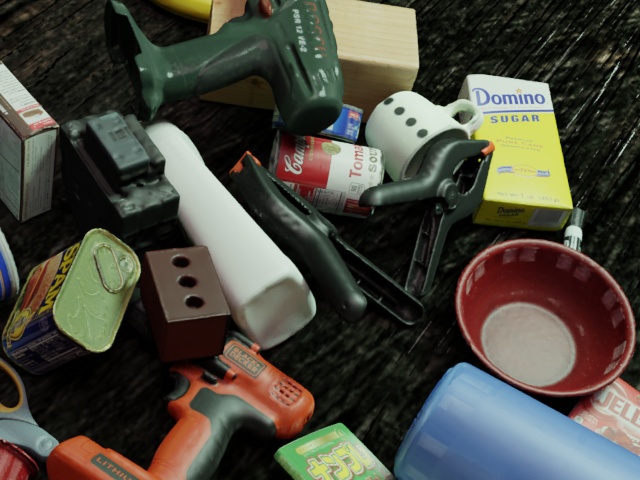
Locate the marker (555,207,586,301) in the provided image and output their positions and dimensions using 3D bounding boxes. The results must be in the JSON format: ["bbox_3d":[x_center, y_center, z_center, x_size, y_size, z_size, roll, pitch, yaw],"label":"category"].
[{"bbox_3d":[0.242,0.015,1.032,0.020,0.020,0.121,18,52,0],"label":"marker"}]

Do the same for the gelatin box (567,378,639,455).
[{"bbox_3d":[0.260,0.164,0.916,0.089,0.030,0.073,38,54,15],"label":"gelatin box"}]

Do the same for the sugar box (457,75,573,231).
[{"bbox_3d":[0.195,-0.092,1.085,0.093,0.048,0.176,5,54,-9],"label":"sugar box"}]

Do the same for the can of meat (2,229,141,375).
[{"bbox_3d":[-0.200,0.051,0.851,0.057,0.084,0.102,40,44,-28],"label":"can of meat"}]

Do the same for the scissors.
[{"bbox_3d":[-0.229,0.164,0.810,0.096,0.016,0.202,-31,65,-33],"label":"scissors"}]

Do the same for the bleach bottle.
[{"bbox_3d":[-0.101,-0.024,0.942,0.068,0.102,0.251,-34,58,-8],"label":"bleach bottle"}]

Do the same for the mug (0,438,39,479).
[{"bbox_3d":[-0.265,0.177,0.740,0.117,0.093,0.081,35,52,-24],"label":"mug"}]

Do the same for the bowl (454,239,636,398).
[{"bbox_3d":[0.192,0.079,0.945,0.162,0.055,0.162,4,54,-6],"label":"bowl"}]

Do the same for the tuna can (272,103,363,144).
[{"bbox_3d":[-0.003,-0.117,1.032,0.086,0.086,0.034,11,91,-5],"label":"tuna can"}]

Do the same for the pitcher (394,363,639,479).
[{"bbox_3d":[0.178,0.200,0.804,0.243,0.149,0.145,31,66,15],"label":"pitcher"}]

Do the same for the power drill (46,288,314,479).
[{"bbox_3d":[-0.121,0.132,0.825,0.184,0.057,0.187,32,48,14],"label":"power drill"}]

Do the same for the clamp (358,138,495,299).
[{"bbox_3d":[0.101,-0.044,0.976,0.039,0.120,0.171,8,54,41],"label":"clamp"}]

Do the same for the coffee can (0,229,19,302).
[{"bbox_3d":[-0.324,0.028,0.836,0.140,0.103,0.103,-28,64,-29],"label":"coffee can"}]

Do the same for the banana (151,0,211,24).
[{"bbox_3d":[-0.119,-0.261,1.144,0.198,0.037,0.069,19,54,1],"label":"banana"}]

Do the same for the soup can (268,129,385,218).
[{"bbox_3d":[0.003,-0.061,1.003,0.102,0.069,0.068,10,52,-6],"label":"soup can"}]

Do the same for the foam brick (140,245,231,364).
[{"bbox_3d":[-0.106,0.050,0.836,0.052,0.051,0.078,-7,46,-21],"label":"foam brick"}]

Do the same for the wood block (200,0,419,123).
[{"bbox_3d":[-0.012,-0.188,1.080,0.206,0.091,0.090,7,52,-8],"label":"wood block"}]

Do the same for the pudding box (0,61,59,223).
[{"bbox_3d":[-0.268,-0.083,0.927,0.039,0.114,0.090,-32,67,-33],"label":"pudding box"}]

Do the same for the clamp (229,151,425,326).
[{"bbox_3d":[-0.006,0.001,0.908,0.210,0.164,0.036,44,101,14],"label":"clamp"}]
